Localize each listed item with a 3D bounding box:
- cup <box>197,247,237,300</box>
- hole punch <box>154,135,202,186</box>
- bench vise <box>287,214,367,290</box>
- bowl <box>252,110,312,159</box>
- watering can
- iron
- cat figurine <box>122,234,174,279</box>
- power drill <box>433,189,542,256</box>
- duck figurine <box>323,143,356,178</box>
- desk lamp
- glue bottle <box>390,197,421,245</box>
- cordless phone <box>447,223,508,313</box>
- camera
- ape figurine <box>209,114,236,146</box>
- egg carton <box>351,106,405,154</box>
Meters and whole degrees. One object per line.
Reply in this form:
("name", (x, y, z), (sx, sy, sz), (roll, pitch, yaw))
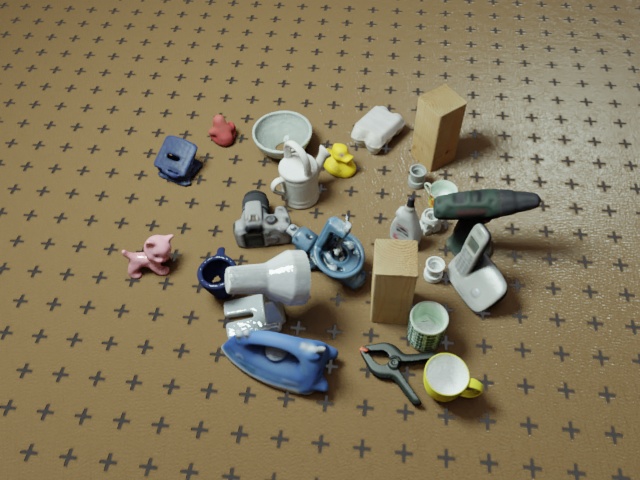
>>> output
("cup", (-0.230, 0.085, 1.332), (0.091, 0.095, 0.117), (0, 55, 2))
("hole punch", (-0.386, -0.216, 1.551), (0.108, 0.091, 0.101), (21, 58, 16))
("bench vise", (0.008, 0.014, 1.299), (0.207, 0.220, 0.121), (13, 56, 11))
("bowl", (-0.102, -0.280, 1.598), (0.167, 0.075, 0.167), (-1, 55, 1))
("watering can", (-0.050, -0.180, 1.453), (0.100, 0.194, 0.173), (25, 59, 18))
("iron", (-0.097, 0.230, 1.198), (0.258, 0.141, 0.119), (11, 56, 10))
("cat figurine", (-0.405, 0.030, 1.361), (0.128, 0.118, 0.067), (-9, 55, -4))
("power drill", (0.374, -0.044, 1.337), (0.229, 0.208, 0.075), (3, 55, 4))
("duck figurine", (0.051, -0.227, 1.549), (0.104, 0.086, 0.078), (34, 62, 23))
("desk lamp", (-0.118, 0.116, 1.234), (0.203, 0.214, 0.117), (-11, 55, -6))
("glue bottle", (0.208, -0.046, 1.364), (0.078, 0.173, 0.037), (30, 61, 21))
("cordless phone", (0.360, 0.061, 1.277), (0.094, 0.185, 0.147), (-24, 57, -14))
("camera", (-0.144, -0.063, 1.431), (0.143, 0.101, 0.136), (-5, 55, -2))
("ape figurine", (-0.278, -0.317, 1.618), (0.078, 0.092, 0.076), (-10, 55, -5))
("egg carton", (0.163, -0.314, 1.618), (0.107, 0.069, 0.150), (33, 62, 22))
